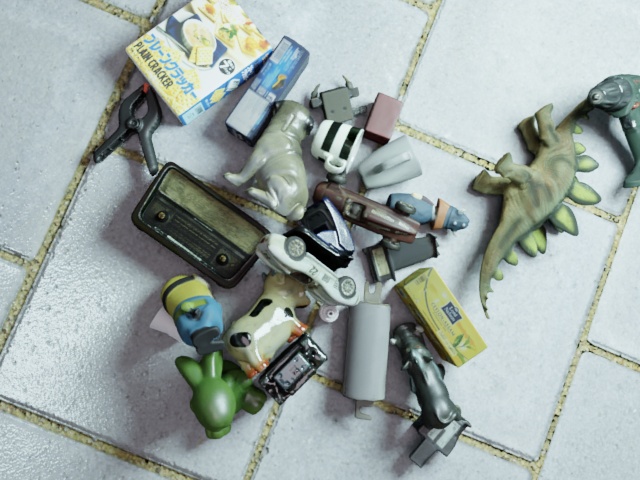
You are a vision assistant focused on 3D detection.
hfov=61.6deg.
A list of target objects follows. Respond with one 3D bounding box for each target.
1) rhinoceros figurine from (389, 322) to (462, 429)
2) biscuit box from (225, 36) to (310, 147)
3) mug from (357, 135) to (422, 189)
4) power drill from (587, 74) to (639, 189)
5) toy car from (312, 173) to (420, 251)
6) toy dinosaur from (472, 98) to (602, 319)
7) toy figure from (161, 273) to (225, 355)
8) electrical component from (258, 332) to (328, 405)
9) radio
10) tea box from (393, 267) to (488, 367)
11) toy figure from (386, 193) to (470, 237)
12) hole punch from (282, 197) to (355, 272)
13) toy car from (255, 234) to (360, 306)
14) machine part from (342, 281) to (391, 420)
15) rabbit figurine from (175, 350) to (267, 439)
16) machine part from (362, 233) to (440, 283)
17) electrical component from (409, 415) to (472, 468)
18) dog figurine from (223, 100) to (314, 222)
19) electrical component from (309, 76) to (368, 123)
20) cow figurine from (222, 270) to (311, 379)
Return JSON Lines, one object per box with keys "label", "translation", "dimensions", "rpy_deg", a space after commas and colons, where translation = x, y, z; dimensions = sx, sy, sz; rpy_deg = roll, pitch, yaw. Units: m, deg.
{"label": "rhinoceros figurine", "translation": [0.178, 0.236, 0.938], "dimensions": [0.073, 0.112, 0.190], "rpy_deg": [-27, 57, 14]}
{"label": "biscuit box", "translation": [-0.096, -0.274, 0.994], "dimensions": [0.059, 0.063, 0.202], "rpy_deg": [33, 84, 0]}
{"label": "mug", "translation": [0.124, -0.132, 0.979], "dimensions": [0.107, 0.109, 0.080], "rpy_deg": [-25, 97, 9]}
{"label": "power drill", "translation": [0.566, -0.203, 0.986], "dimensions": [0.232, 0.086, 0.207], "rpy_deg": [-30, 95, -42]}
{"label": "toy car", "translation": [0.079, -0.050, 0.963], "dimensions": [0.202, 0.053, 0.089], "rpy_deg": [26, 104, 14]}
{"label": "toy dinosaur", "translation": [0.393, -0.081, 0.988], "dimensions": [0.198, 0.105, 0.471], "rpy_deg": [39, 83, 0]}
{"label": "toy figure", "translation": [-0.214, 0.119, 0.903], "dimensions": [0.089, 0.180, 0.082], "rpy_deg": [4, 117, -26]}
{"label": "electrical component", "translation": [-0.046, 0.217, 0.921], "dimensions": [0.058, 0.134, 0.115], "rpy_deg": [44, 83, 2]}
{"label": "radio", "translation": [-0.210, -0.021, 0.960], "dimensions": [0.229, 0.073, 0.131], "rpy_deg": [35, 83, 0]}
{"label": "tea box", "translation": [0.212, 0.135, 0.963], "dimensions": [0.068, 0.098, 0.169], "rpy_deg": [-35, 90, -5]}
{"label": "toy figure", "translation": [0.200, -0.052, 0.995], "dimensions": [0.154, 0.064, 0.058], "rpy_deg": [11, 58, -4]}
{"label": "hole punch", "translation": [-0.002, -0.003, 0.949], "dimensions": [0.115, 0.142, 0.092], "rpy_deg": [41, 55, -18]}
{"label": "toy car", "translation": [-0.017, 0.056, 0.905], "dimensions": [0.201, 0.073, 0.056], "rpy_deg": [38, 66, -21]}
{"label": "machine part", "translation": [0.083, 0.195, 0.960], "dimensions": [0.079, 0.079, 0.243], "rpy_deg": [5, 86, -3]}
{"label": "rabbit figurine", "translation": [-0.166, 0.249, 0.892], "dimensions": [0.121, 0.170, 0.159], "rpy_deg": [-24, 88, -6]}
{"label": "machine part", "translation": [0.155, 0.028, 0.999], "dimensions": [0.139, 0.039, 0.084], "rpy_deg": [-19, 79, -3]}
{"label": "electrical component", "translation": [0.207, 0.351, 0.968], "dimensions": [0.075, 0.048, 0.119], "rpy_deg": [39, 84, 1]}
{"label": "dog figurine", "translation": [-0.050, -0.141, 0.936], "dimensions": [0.172, 0.121, 0.190], "rpy_deg": [35, 89, 18]}
{"label": "electrical component", "translation": [0.031, -0.261, 1.013], "dimensions": [0.102, 0.045, 0.078], "rpy_deg": [-22, 116, -3]}
{"label": "cow figurine", "translation": [-0.087, 0.128, 0.933], "dimensions": [0.127, 0.085, 0.195], "rpy_deg": [48, 59, 0]}
